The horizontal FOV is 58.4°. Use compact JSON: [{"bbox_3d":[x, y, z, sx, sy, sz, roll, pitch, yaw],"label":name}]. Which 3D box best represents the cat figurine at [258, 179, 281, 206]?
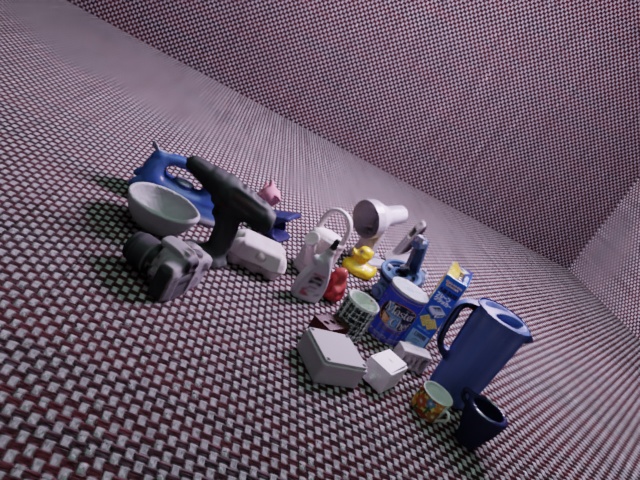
[{"bbox_3d":[-0.159,-0.131,1.711,0.067,0.117,0.127,22,20,-24],"label":"cat figurine"}]

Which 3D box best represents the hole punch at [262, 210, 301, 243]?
[{"bbox_3d":[-0.122,-0.056,1.616,0.101,0.091,0.109,34,19,11],"label":"hole punch"}]

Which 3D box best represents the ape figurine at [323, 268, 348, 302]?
[{"bbox_3d":[0.038,0.108,1.438,0.076,0.092,0.077,24,20,-19],"label":"ape figurine"}]

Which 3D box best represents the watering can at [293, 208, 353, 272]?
[{"bbox_3d":[0.015,0.007,1.503,0.101,0.194,0.173,31,19,2],"label":"watering can"}]

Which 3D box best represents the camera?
[{"bbox_3d":[-0.298,0.032,1.110,0.136,0.100,0.143,34,19,10],"label":"camera"}]

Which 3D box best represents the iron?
[{"bbox_3d":[-0.332,-0.138,1.429,0.259,0.141,0.118,24,20,-20],"label":"iron"}]

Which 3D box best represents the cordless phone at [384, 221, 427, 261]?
[{"bbox_3d":[0.298,0.029,1.888,0.094,0.185,0.147,23,20,-20],"label":"cordless phone"}]

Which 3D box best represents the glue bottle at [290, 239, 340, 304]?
[{"bbox_3d":[0.000,0.068,1.355,0.078,0.173,0.037,20,21,-29],"label":"glue bottle"}]

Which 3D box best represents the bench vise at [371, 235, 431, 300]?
[{"bbox_3d":[0.253,0.075,1.646,0.121,0.219,0.208,36,19,17],"label":"bench vise"}]

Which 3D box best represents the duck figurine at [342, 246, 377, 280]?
[{"bbox_3d":[0.128,0.062,1.701,0.104,0.086,0.077,28,19,-6],"label":"duck figurine"}]

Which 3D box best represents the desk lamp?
[{"bbox_3d":[0.175,-0.024,1.791,0.204,0.213,0.117,9,28,-48],"label":"desk lamp"}]

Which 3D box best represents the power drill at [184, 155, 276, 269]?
[{"bbox_3d":[-0.224,-0.051,1.266,0.230,0.208,0.075,25,19,-15],"label":"power drill"}]

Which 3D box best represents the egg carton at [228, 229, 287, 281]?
[{"bbox_3d":[-0.150,0.034,1.378,0.150,0.069,0.107,25,19,-16],"label":"egg carton"}]

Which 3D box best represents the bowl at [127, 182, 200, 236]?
[{"bbox_3d":[-0.361,-0.057,1.285,0.168,0.074,0.167,27,19,-10],"label":"bowl"}]

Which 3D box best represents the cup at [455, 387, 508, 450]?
[{"bbox_3d":[0.313,0.371,1.176,0.092,0.095,0.117,15,24,-39],"label":"cup"}]
